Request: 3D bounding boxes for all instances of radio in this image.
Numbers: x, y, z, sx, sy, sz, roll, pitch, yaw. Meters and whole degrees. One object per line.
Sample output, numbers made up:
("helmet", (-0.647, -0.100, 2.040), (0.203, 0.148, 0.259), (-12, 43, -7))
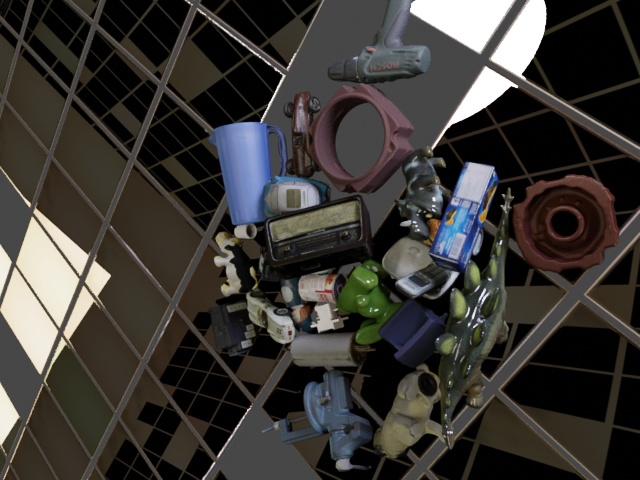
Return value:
("radio", (-0.002, -0.004, 1.165), (0.230, 0.073, 0.131), (-15, 58, 13))

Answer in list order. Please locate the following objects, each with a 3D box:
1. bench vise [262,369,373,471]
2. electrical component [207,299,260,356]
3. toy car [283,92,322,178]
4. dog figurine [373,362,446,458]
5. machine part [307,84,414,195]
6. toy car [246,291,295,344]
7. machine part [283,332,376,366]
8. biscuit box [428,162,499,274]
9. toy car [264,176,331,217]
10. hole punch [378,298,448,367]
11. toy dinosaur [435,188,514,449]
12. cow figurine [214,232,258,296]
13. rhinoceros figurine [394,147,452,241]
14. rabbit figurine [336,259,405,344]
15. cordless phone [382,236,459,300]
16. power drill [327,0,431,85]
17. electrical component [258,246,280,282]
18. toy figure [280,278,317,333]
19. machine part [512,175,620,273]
("bench vise", (-0.002, 0.418, 1.216), (0.241, 0.128, 0.223), (-24, 64, 24))
("electrical component", (-0.217, 0.225, 1.374), (0.058, 0.115, 0.134), (-21, 79, 36))
("toy car", (-0.043, -0.245, 1.260), (0.089, 0.053, 0.202), (1, 95, 38))
("dog figurine", (0.177, 0.361, 1.134), (0.190, 0.121, 0.172), (-42, 26, 52))
("machine part", (0.083, -0.215, 1.153), (0.201, 0.087, 0.201), (-48, 68, 29))
("toy car", (-0.126, 0.186, 1.312), (0.202, 0.056, 0.073), (25, 127, 49))
("machine part", (0.020, 0.252, 1.235), (0.243, 0.079, 0.079), (-11, 87, 35))
("biscuit box", (0.270, -0.042, 1.001), (0.059, 0.062, 0.202), (17, 76, 32))
("toy car", (-0.057, -0.091, 1.227), (0.162, 0.103, 0.109), (2, 94, 9))
("hole punch", (0.197, 0.195, 1.065), (0.142, 0.115, 0.092), (-50, 27, 6))
("toy dinosaur", (0.286, 0.136, 0.970), (0.105, 0.198, 0.471), (11, 67, 23))
("cow figurine", (-0.217, 0.055, 1.390), (0.098, 0.068, 0.167), (-14, 89, 29))
("rhinoceros figurine", (0.197, -0.092, 1.055), (0.112, 0.073, 0.190), (-18, 59, 34))
("rabbit figurine", (0.123, 0.147, 1.135), (0.170, 0.121, 0.159), (34, 106, 12))
("cordless phone", (0.174, 0.065, 1.050), (0.147, 0.184, 0.088), (35, 117, 27))
("power drill", (0.122, -0.429, 1.115), (0.232, 0.086, 0.207), (15, 98, 32))
("electrical component", (-0.118, 0.060, 1.297), (0.119, 0.048, 0.074), (-151, 67, -72))
("toy figure", (-0.055, 0.153, 1.295), (0.064, 0.058, 0.154), (147, 108, -72))
("machine part", (0.431, -0.028, 0.943), (0.180, 0.056, 0.179), (4, 96, 35))
